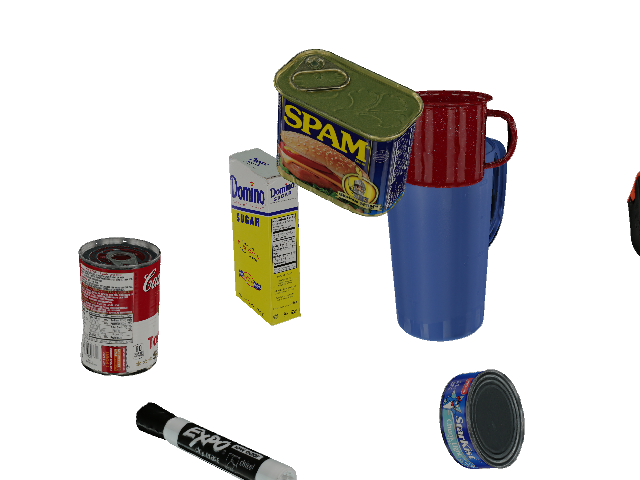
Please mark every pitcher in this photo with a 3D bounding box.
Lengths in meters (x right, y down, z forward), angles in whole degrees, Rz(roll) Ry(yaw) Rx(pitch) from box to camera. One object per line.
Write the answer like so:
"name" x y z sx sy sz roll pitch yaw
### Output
"pitcher" 0.152 -0.009 1.295 0.149 0.243 0.145 0 23 8

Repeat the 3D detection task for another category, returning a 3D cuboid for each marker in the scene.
"marker" -0.065 0.122 0.629 0.121 0.020 0.020 16 10 37

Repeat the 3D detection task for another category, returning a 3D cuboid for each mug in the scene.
"mug" 0.128 -0.097 1.016 0.117 0.081 0.093 2 15 11

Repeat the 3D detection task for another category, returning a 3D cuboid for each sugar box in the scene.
"sugar box" -0.062 -0.005 1.183 0.048 0.176 0.093 -17 28 -27

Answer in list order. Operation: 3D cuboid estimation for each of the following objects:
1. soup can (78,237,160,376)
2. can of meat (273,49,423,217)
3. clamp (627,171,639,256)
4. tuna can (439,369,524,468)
"soup can" -0.172 0.056 0.910 0.068 0.102 0.068 4 19 -2
"can of meat" 0.016 -0.073 0.752 0.102 0.084 0.057 28 53 20
"clamp" 0.268 0.016 0.694 0.120 0.039 0.171 -3 46 -21
"tuna can" 0.142 0.158 0.939 0.034 0.086 0.085 -15 -10 41
